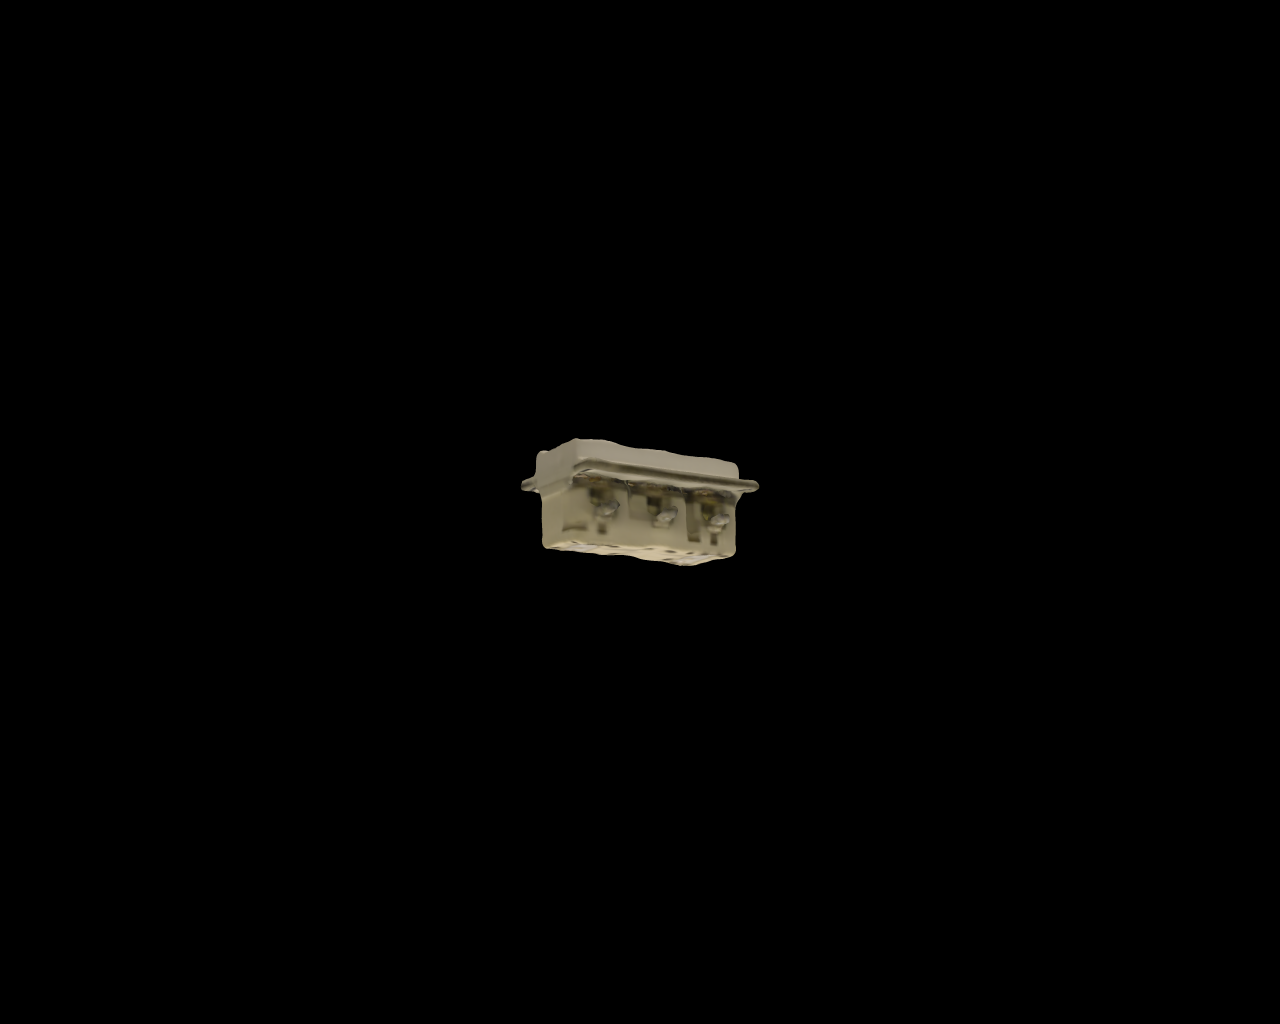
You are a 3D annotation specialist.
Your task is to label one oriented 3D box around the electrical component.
[{"bbox_3d":[0.001,-0.003,0.650,0.121,0.063,0.078,8,-14,-35],"label":"electrical component"}]
